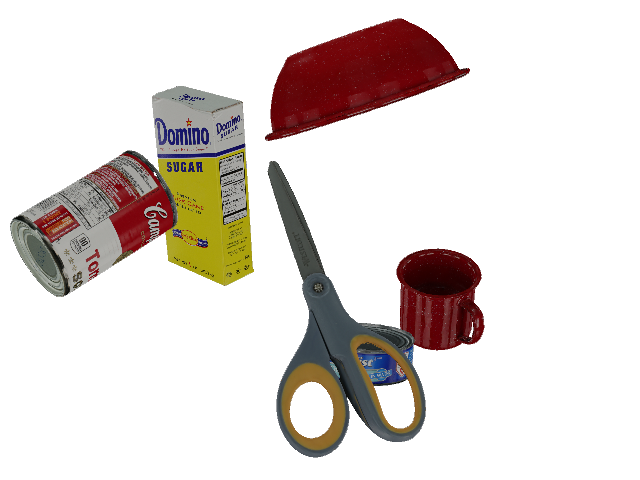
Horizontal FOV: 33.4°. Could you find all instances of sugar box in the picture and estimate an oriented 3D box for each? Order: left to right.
[{"bbox_3d":[-0.113,-0.053,1.026,0.093,0.176,0.048,19,34,41],"label":"sugar box"}]

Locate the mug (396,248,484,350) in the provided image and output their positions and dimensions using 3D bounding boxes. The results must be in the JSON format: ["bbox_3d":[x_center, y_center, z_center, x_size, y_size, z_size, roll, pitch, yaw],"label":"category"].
[{"bbox_3d":[0.138,0.073,1.186,0.093,0.081,0.117,-25,41,-31],"label":"mug"}]

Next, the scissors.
[{"bbox_3d":[-0.013,0.047,0.657,0.096,0.202,0.016,-32,-22,-12],"label":"scissors"}]

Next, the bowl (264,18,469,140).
[{"bbox_3d":[0.026,-0.126,0.799,0.162,0.055,0.162,-19,8,2],"label":"bowl"}]

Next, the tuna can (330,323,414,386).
[{"bbox_3d":[0.040,0.101,0.950,0.086,0.034,0.086,2,11,-1],"label":"tuna can"}]

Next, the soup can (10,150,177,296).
[{"bbox_3d":[-0.165,-0.013,0.779,0.102,0.068,0.069,-35,19,-30],"label":"soup can"}]
